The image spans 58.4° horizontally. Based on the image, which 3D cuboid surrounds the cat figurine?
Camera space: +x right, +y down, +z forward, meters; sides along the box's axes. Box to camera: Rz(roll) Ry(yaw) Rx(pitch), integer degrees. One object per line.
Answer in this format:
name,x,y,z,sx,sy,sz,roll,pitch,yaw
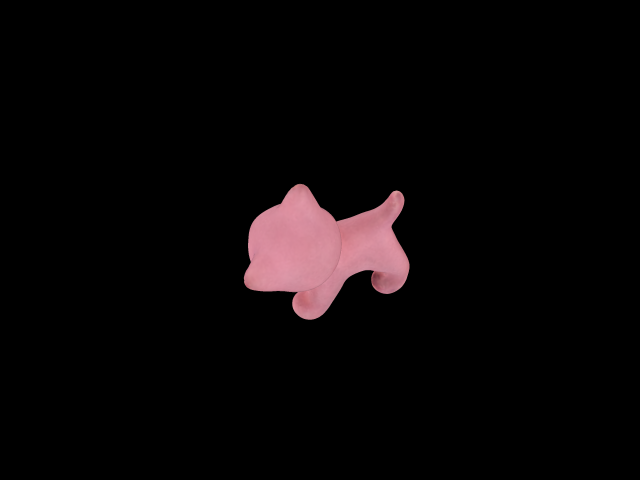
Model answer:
cat figurine,0.004,0.001,0.400,0.128,0.118,0.067,-21,62,-11
